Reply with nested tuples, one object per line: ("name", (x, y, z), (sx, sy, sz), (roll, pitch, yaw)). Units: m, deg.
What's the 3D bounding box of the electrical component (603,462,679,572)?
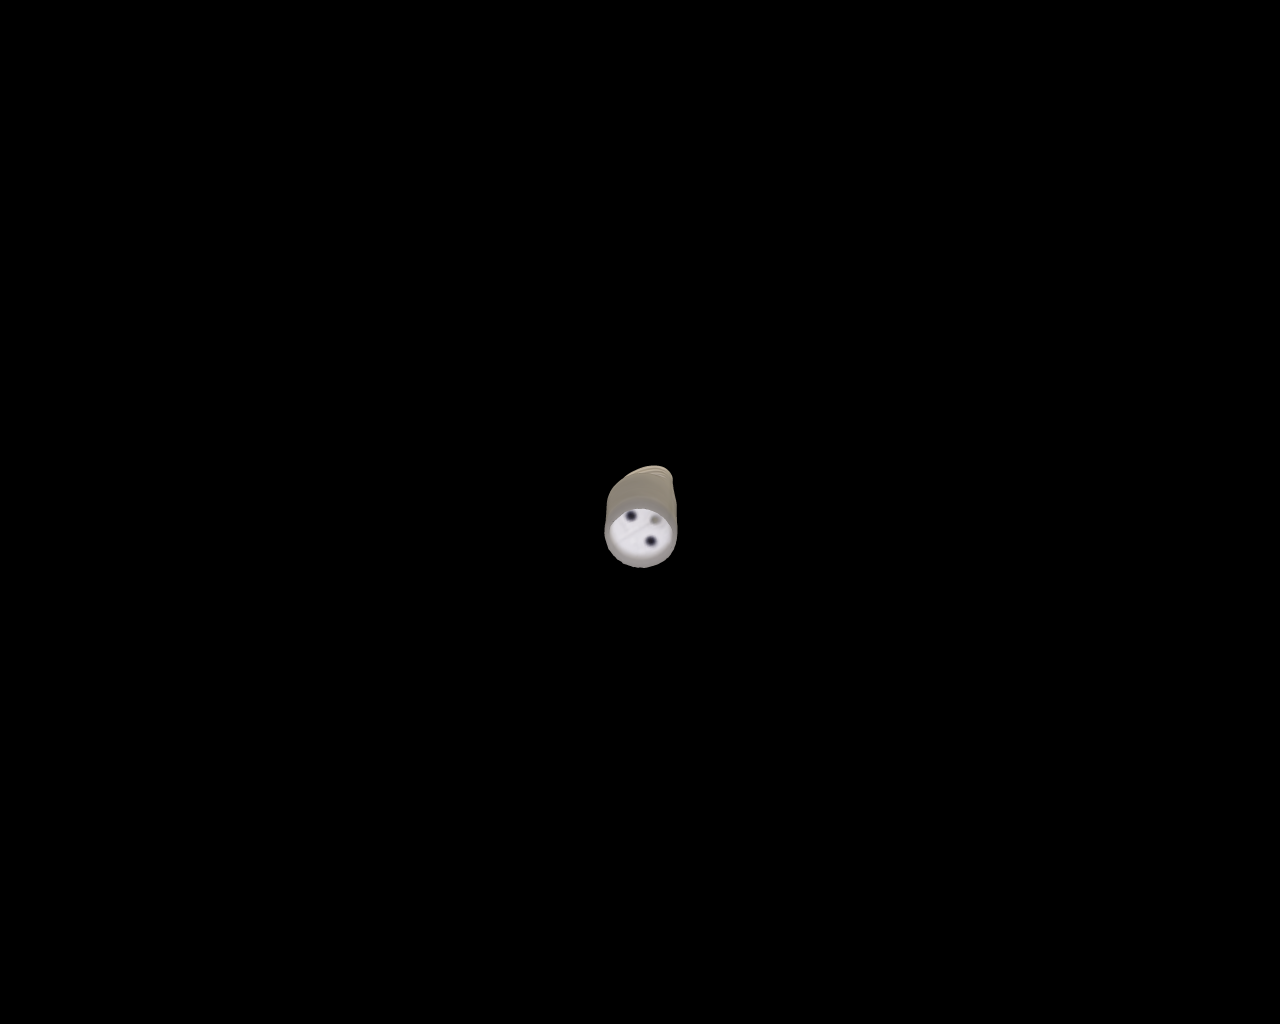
("electrical component", (0.001, -0.003, 0.650), (0.043, 0.043, 0.081), (0, 27, 0))
